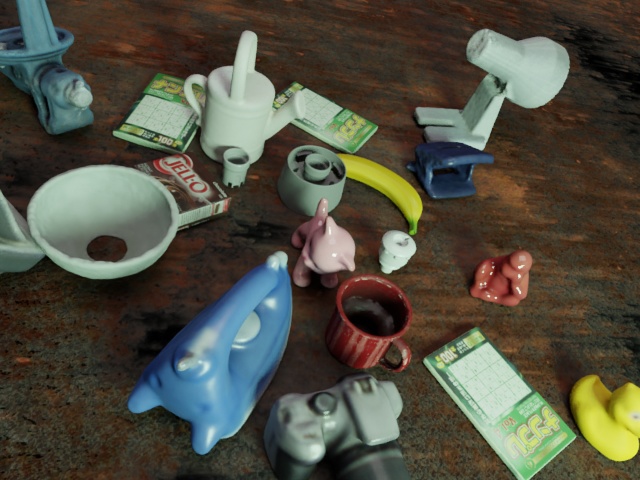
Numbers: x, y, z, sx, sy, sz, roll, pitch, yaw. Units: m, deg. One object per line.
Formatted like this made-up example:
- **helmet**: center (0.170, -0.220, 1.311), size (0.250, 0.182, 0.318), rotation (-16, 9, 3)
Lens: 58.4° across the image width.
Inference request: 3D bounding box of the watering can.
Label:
- **watering can**: center (-0.109, -0.212, 0.842), size (0.173, 0.194, 0.100), rotation (-1, 50, -19)

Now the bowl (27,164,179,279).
- **bowl**: center (-0.257, -0.011, 0.692), size (0.167, 0.075, 0.167), rotation (10, 47, -10)

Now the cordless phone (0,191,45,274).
- **cordless phone**: center (-0.373, -0.055, 0.616), size (0.147, 0.185, 0.094), rotation (40, 49, 18)

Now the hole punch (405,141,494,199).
- **hole punch**: center (0.215, -0.132, 0.954), size (0.109, 0.091, 0.101), rotation (-8, 52, -25)

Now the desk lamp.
- **desk lamp**: center (0.306, -0.270, 1.024), size (0.204, 0.213, 0.117), rotation (-1, 50, -20)

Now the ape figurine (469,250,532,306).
- **ape figurine**: center (0.264, 0.048, 0.807), size (0.076, 0.092, 0.077), rotation (-20, 58, -32)

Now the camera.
- **camera**: center (0.032, 0.213, 0.571), size (0.143, 0.101, 0.136), rotation (-6, 52, -23)

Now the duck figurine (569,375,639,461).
- **duck figurine**: center (0.365, 0.206, 0.702), size (0.078, 0.086, 0.104), rotation (-7, 52, -24)

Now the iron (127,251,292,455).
- **iron**: center (-0.087, 0.086, 0.617), size (0.118, 0.141, 0.259), rotation (28, 46, 8)

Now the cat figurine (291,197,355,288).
- **cat figurine**: center (0.007, 0.003, 0.741), size (0.067, 0.118, 0.127), rotation (5, 48, -14)

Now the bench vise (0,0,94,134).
- **bench vise**: center (-0.375, -0.274, 0.789), size (0.207, 0.220, 0.122), rotation (28, 46, 8)
